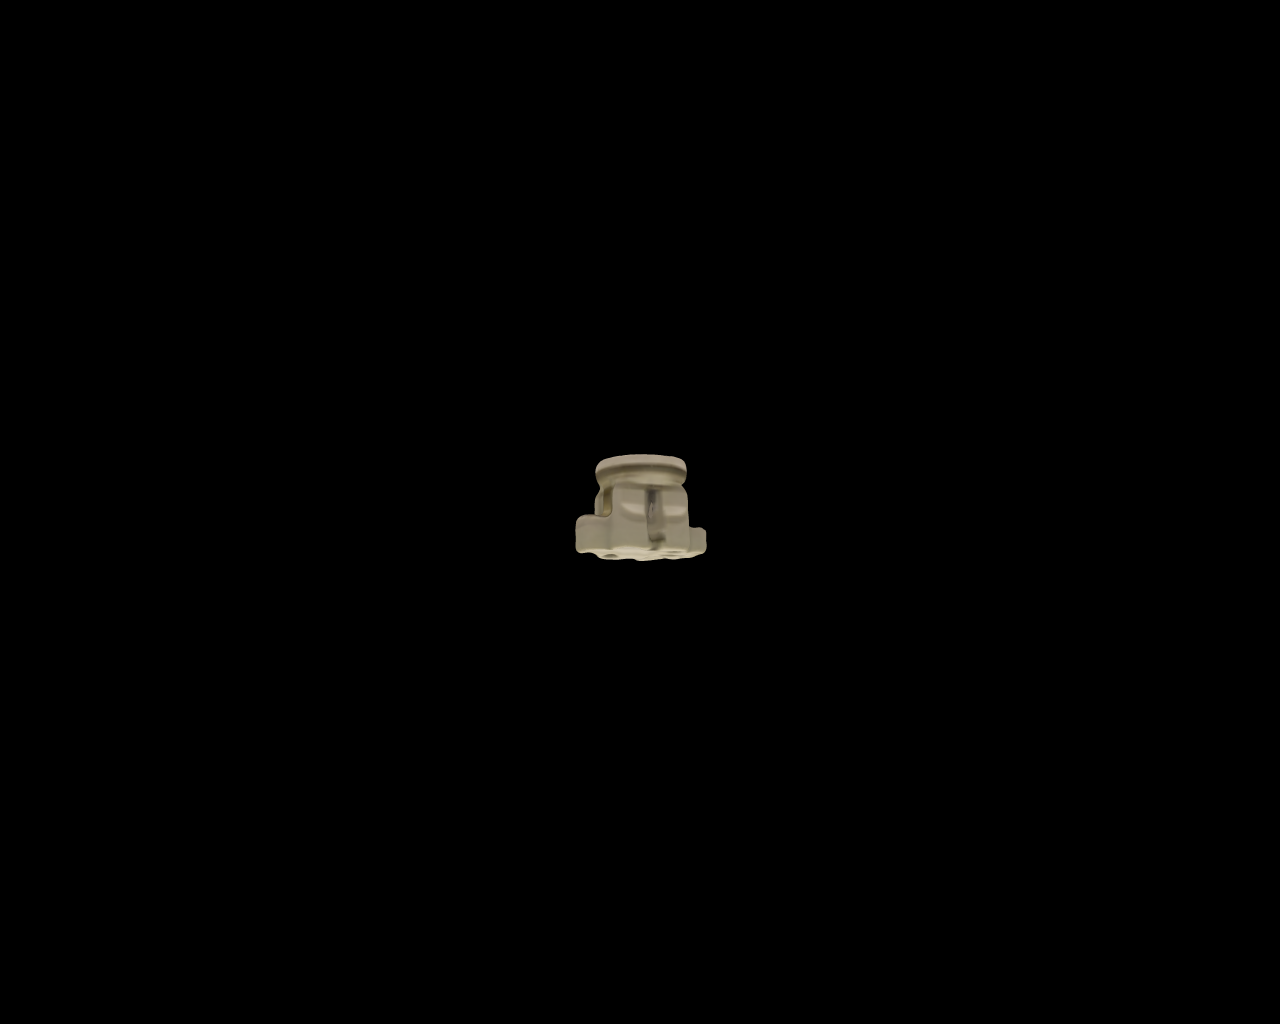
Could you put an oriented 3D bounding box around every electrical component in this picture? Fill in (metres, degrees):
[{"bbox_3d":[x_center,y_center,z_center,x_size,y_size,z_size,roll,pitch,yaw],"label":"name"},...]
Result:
[{"bbox_3d":[0.001,-0.003,0.650,0.078,0.057,0.058,4,-11,-20],"label":"electrical component"}]
